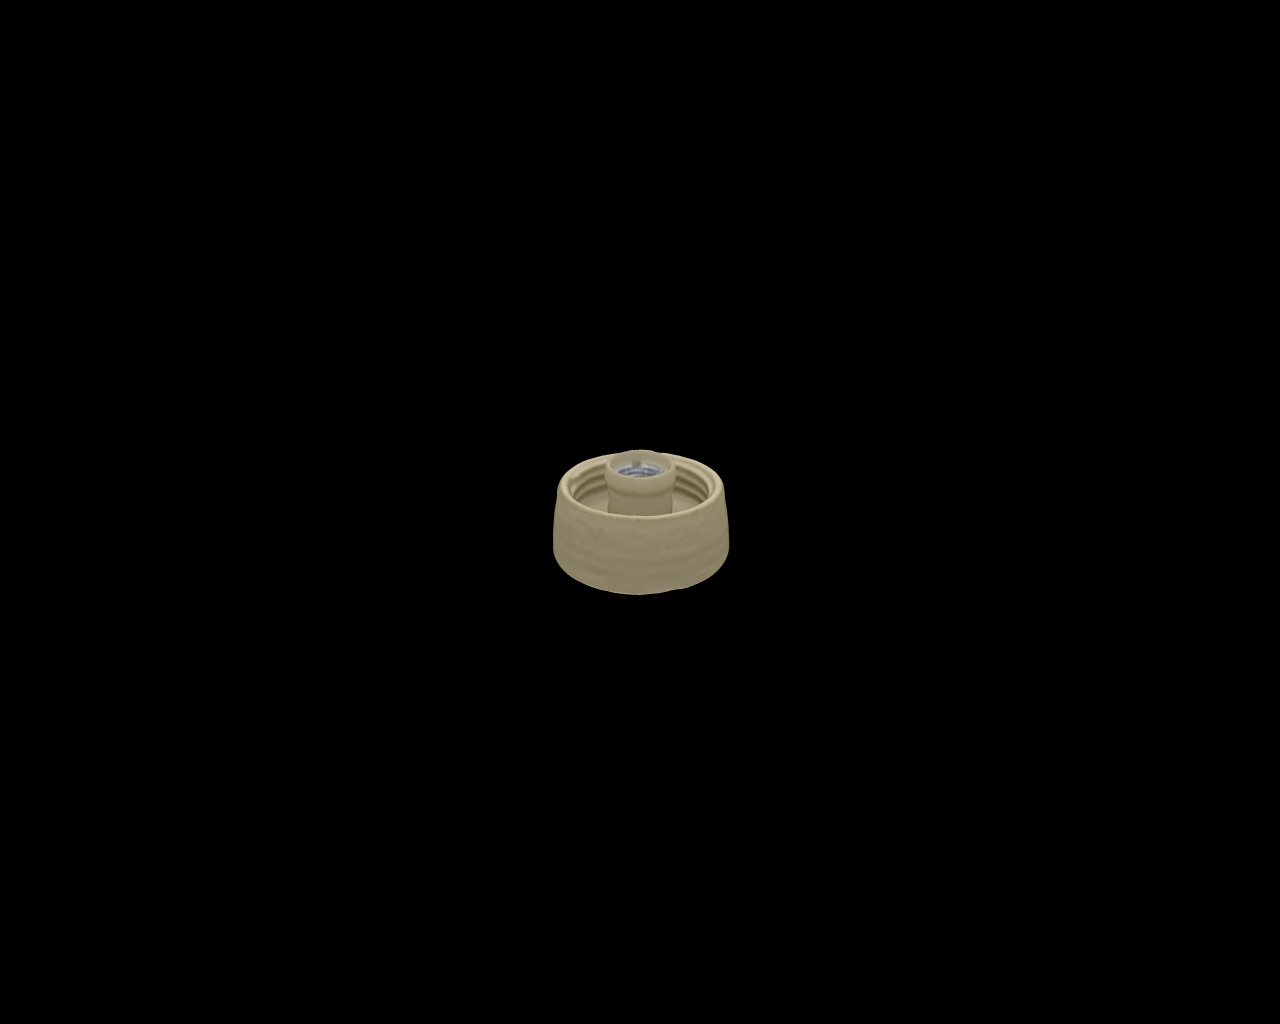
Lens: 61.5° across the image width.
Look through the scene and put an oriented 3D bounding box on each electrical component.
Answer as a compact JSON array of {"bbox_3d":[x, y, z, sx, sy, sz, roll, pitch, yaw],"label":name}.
[{"bbox_3d":[0.001,-0.003,0.650,0.108,0.060,0.108,0,26,0],"label":"electrical component"}]
